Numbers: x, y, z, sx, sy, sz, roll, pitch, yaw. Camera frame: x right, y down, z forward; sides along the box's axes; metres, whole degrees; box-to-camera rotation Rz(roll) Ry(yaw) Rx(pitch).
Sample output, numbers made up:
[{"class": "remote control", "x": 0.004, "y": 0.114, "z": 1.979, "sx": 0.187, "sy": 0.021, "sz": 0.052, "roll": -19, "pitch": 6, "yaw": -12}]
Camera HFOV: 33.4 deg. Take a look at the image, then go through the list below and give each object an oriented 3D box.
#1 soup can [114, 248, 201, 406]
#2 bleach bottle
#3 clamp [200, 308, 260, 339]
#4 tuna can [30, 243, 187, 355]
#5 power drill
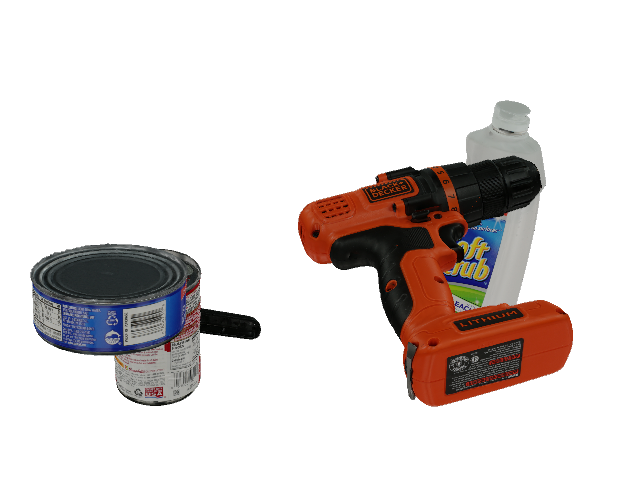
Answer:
[{"class": "soup can", "x": -0.125, "y": 0.067, "z": 0.818, "sx": 0.068, "sy": 0.102, "sz": 0.068, "roll": 2, "pitch": 30, "yaw": -2}, {"class": "bleach bottle", "x": 0.139, "y": -0.007, "z": 0.956, "sx": 0.103, "sy": 0.251, "sz": 0.067, "roll": 29, "pitch": 36, "yaw": 31}, {"class": "clamp", "x": -0.192, "y": 0.085, "z": 1.159, "sx": 0.210, "sy": 0.036, "sz": 0.164, "roll": 18, "pitch": 20, "yaw": 26}, {"class": "tuna can", "x": -0.117, "y": 0.032, "z": 0.596, "sx": 0.086, "sy": 0.034, "sz": 0.086, "roll": 3, "pitch": 20, "yaw": -1}, {"class": "power drill", "x": 0.094, "y": 0.017, "z": 0.723, "sx": 0.184, "sy": 0.057, "sz": 0.188, "roll": -16, "pitch": 40, "yaw": -10}]
